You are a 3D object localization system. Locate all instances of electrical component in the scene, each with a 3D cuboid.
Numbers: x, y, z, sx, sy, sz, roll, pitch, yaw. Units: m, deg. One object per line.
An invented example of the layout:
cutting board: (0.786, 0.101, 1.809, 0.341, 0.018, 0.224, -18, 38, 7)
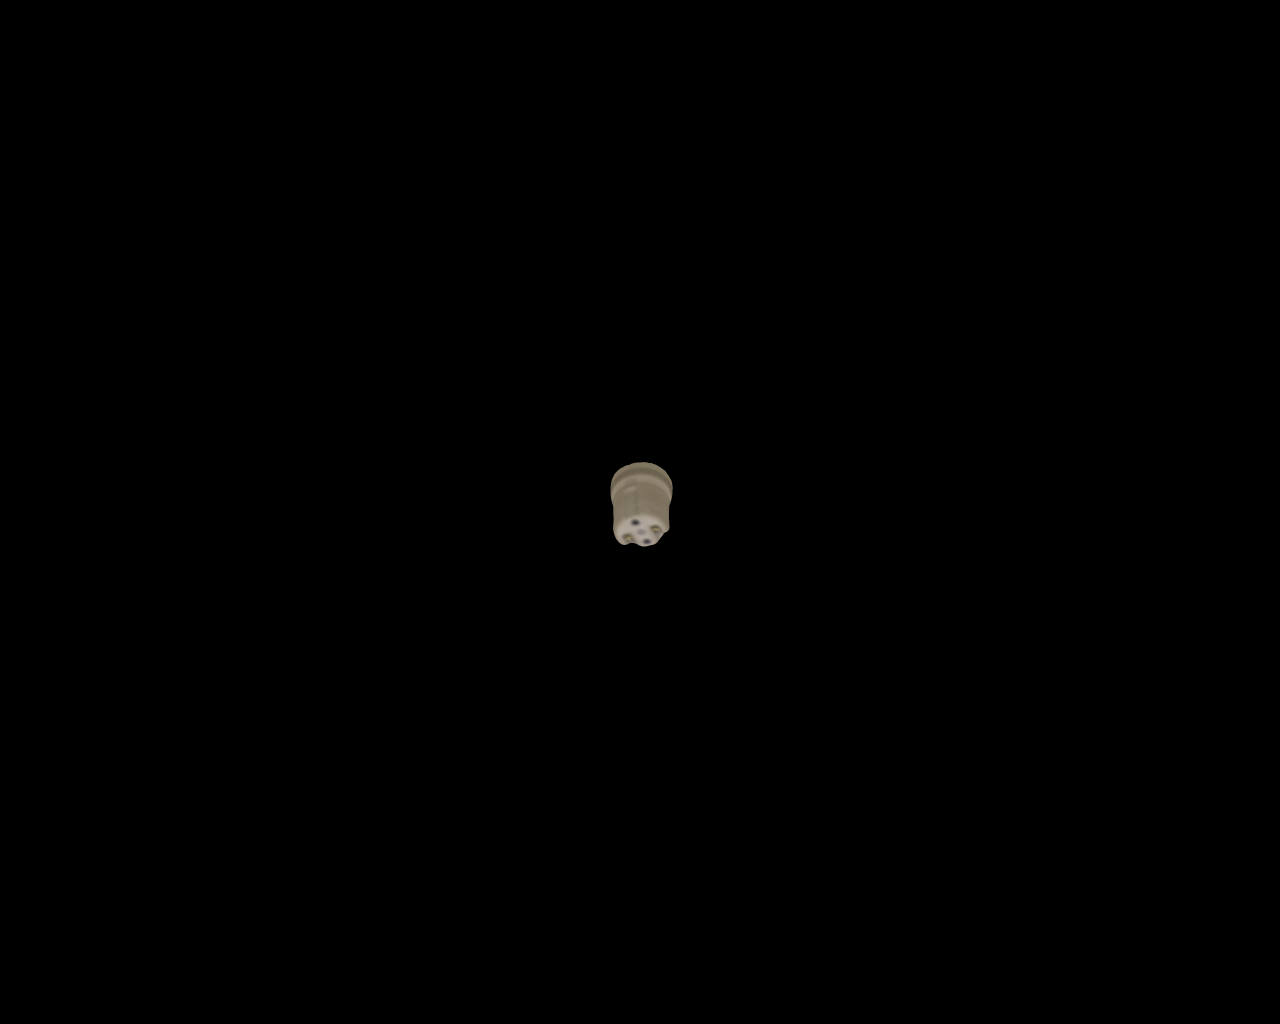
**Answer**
electrical component: (0.001, -0.003, 0.650, 0.040, 0.040, 0.046, 0, 41, 0)
